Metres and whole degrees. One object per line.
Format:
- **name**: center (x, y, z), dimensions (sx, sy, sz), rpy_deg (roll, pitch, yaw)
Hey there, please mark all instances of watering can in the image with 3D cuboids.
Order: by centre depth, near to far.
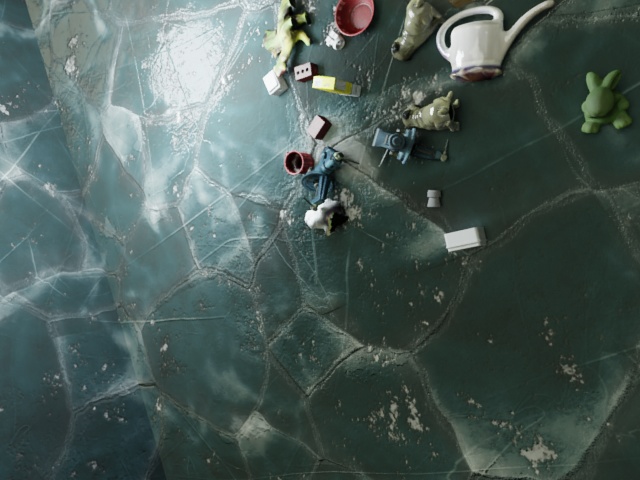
- **watering can**: center (0.513, -0.594, 1.546), dimensions (0.348, 0.104, 0.223), rpy_deg (4, 96, 35)

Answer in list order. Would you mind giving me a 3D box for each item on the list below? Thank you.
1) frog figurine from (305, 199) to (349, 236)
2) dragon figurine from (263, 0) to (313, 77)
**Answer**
- **frog figurine**: center (0.006, -0.097, 1.923), dimensions (0.161, 0.120, 0.138), rpy_deg (26, 75, 40)
- **dragon figurine**: center (-0.153, -0.832, 2.012), dimensions (0.240, 0.122, 0.414), rpy_deg (-17, 74, 43)
